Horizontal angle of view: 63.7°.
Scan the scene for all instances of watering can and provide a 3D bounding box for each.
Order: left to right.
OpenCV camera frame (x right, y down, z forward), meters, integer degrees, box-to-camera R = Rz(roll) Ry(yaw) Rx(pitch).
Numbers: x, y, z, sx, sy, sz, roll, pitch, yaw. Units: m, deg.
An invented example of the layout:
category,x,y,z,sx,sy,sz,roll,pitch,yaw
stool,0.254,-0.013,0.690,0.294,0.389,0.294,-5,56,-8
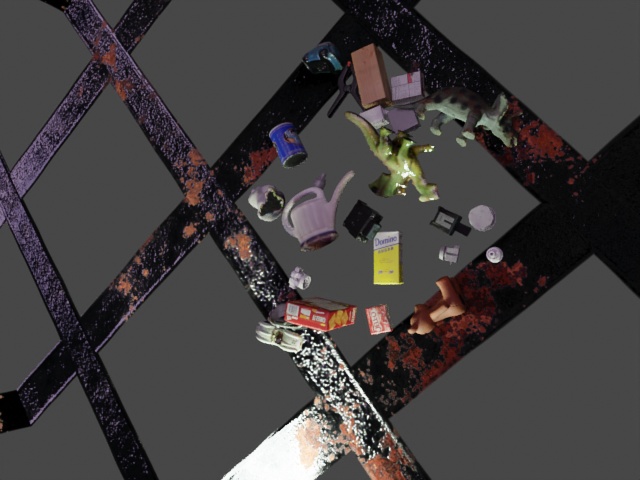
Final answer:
category,x,y,z,sx,sy,sz,roll,pitch,yaw
watering can,0.006,-0.092,1.834,0.344,0.104,0.227,-26,73,30

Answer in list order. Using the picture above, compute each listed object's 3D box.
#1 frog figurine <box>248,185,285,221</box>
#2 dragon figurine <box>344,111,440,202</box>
category,x,y,z,sx,sy,sz,roll,pitch,yaw
frog figurine,-0.207,-0.144,1.979,0.160,0.123,0.137,-167,78,-64
dragon figurine,0.229,-0.254,1.728,0.413,0.123,0.238,29,116,21
